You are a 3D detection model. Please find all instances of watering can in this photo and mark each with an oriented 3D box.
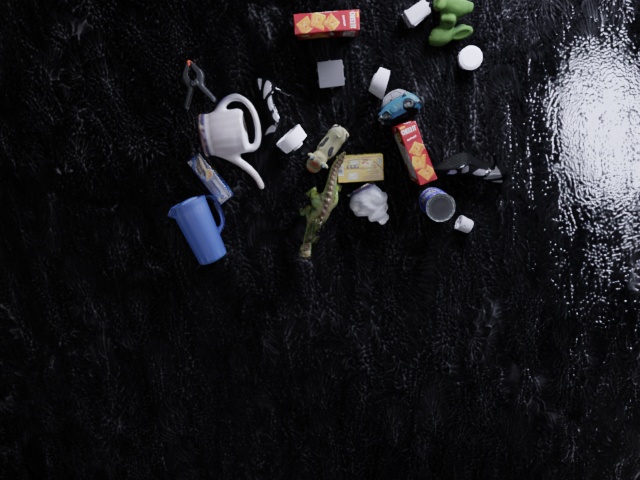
[{"bbox_3d":[-0.316,-0.341,1.841,0.224,0.105,0.344,-7,101,3],"label":"watering can"}]

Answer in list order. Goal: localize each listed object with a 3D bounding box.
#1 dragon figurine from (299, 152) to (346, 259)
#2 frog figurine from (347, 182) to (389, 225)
[{"bbox_3d":[0.005,-0.090,1.789,0.122,0.249,0.401,14,133,-10],"label":"dragon figurine"},{"bbox_3d":[0.186,-0.122,1.872,0.138,0.122,0.160,-29,88,-13],"label":"frog figurine"}]
